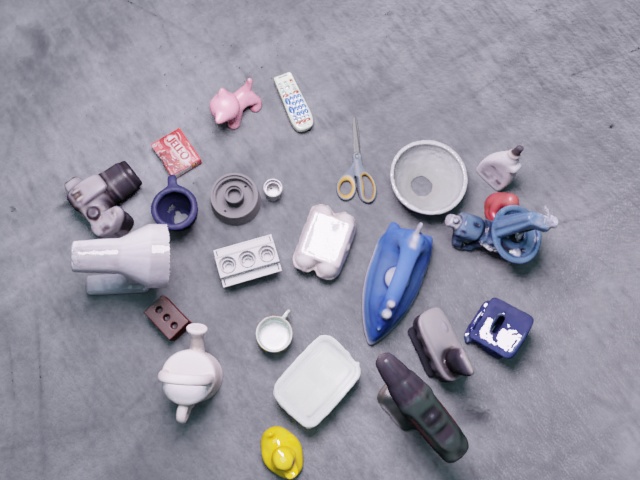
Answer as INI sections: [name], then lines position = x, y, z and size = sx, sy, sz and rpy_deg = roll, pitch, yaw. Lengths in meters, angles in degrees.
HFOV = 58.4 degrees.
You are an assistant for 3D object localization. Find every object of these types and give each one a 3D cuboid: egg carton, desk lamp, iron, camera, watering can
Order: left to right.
[camera]
position = -0.428, -0.091, 1.167
size = 0.137, 0.101, 0.143
rpy_deg = -38, 82, -11
[desk lamp]
position = -0.368, 0.043, 1.084
size = 0.203, 0.213, 0.118
rpy_deg = -4, 78, -5
[watering can]
position = -0.242, 0.245, 1.057
size = 0.101, 0.194, 0.173
rpy_deg = -13, 78, -6
[egg carton]
position = 0.011, 0.004, 1.193
size = 0.107, 0.069, 0.150
rpy_deg = 19, 77, 1
[iron]
position = 0.153, 0.086, 1.147
size = 0.118, 0.141, 0.258
rpy_deg = 20, 77, 1

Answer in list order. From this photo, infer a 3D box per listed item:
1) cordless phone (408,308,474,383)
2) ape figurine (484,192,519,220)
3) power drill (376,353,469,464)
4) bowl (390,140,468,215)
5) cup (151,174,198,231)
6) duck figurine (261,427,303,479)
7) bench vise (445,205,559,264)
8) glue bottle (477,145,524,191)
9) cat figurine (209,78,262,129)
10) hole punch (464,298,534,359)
[cordless phone]
position = 0.246, 0.201, 1.106
size = 0.094, 0.185, 0.147
rpy_deg = -27, 80, -9
[ape figurine]
position = 0.395, -0.073, 1.225
size = 0.078, 0.092, 0.076
rpy_deg = -23, 80, -8
[power drill]
position = 0.171, 0.305, 1.065
size = 0.076, 0.208, 0.229
rpy_deg = -41, 83, -11
[bowl]
position = 0.227, -0.126, 1.234
size = 0.167, 0.074, 0.167
rpy_deg = 1, 77, -4
[cup]
position = -0.293, -0.067, 1.174
size = 0.092, 0.095, 0.118
rpy_deg = -8, 78, -6
[duck figurine]
position = -0.072, 0.407, 1.088
size = 0.077, 0.086, 0.104
rpy_deg = -30, 81, -10
[bench vise]
position = 0.364, -0.012, 1.144
size = 0.207, 0.219, 0.121
rpy_deg = -5, 78, -5
[glue bottle]
position = 0.389, -0.161, 1.203
size = 0.037, 0.173, 0.078
rpy_deg = -41, 83, -11
[cat figurine]
position = -0.186, -0.295, 1.221
size = 0.067, 0.117, 0.128
rpy_deg = 43, 78, 6
[hole punch]
position = 0.362, 0.181, 1.167
size = 0.101, 0.091, 0.109
rpy_deg = 34, 77, 4
